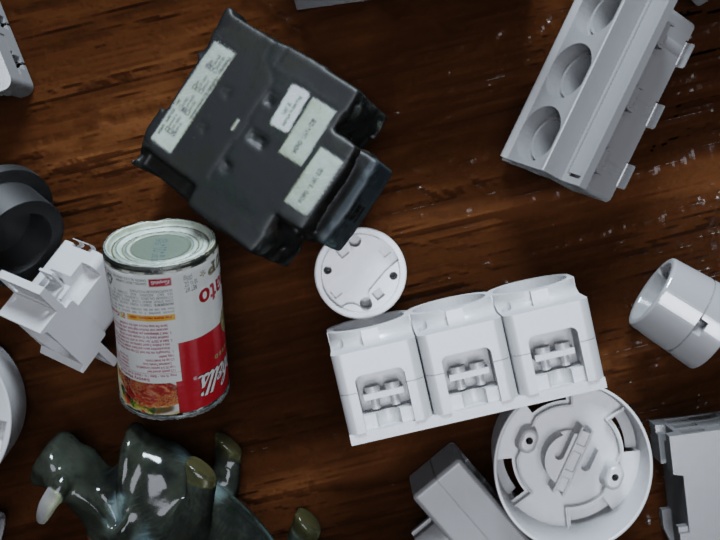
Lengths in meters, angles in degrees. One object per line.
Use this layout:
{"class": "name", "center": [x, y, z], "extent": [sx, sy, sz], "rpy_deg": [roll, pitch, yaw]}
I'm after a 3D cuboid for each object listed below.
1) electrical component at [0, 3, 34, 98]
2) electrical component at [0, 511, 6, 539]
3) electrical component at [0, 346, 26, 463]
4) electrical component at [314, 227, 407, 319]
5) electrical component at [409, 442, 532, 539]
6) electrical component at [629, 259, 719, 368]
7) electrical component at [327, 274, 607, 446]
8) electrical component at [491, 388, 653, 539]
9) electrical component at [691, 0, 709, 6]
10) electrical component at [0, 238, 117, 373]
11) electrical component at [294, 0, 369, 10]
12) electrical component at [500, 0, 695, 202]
{"class": "electrical component", "center": [-0.242, -0.142, 0.646], "extent": [0.050, 0.055, 0.089], "rpy_deg": [-21, 95, 1]}
{"class": "electrical component", "center": [-0.259, 0.167, 0.678], "extent": [0.055, 0.045, 0.045], "rpy_deg": [17, 94, -2]}
{"class": "electrical component", "center": [-0.260, 0.085, 0.663], "extent": [0.108, 0.060, 0.108], "rpy_deg": [0, 95, -1]}
{"class": "electrical component", "center": [0.000, 0.000, 0.667], "extent": [0.055, 0.047, 0.055], "rpy_deg": [0, 95, -1]}
{"class": "electrical component", "center": [0.058, 0.168, 0.682], "extent": [0.076, 0.047, 0.083], "rpy_deg": [-40, 94, 3]}
{"class": "electrical component", "center": [0.201, 0.026, 0.669], "extent": [0.047, 0.055, 0.055], "rpy_deg": [32, 94, 0]}
{"class": "electrical component", "center": [0.060, 0.050, 0.650], "extent": [0.150, 0.089, 0.061], "rpy_deg": [-13, 95, 0]}
{"class": "electrical component", "center": [0.129, 0.117, 0.670], "extent": [0.099, 0.064, 0.099], "rpy_deg": [0, 95, -1]}
{"class": "electrical component", "center": [0.222, -0.220, 0.637], "extent": [0.057, 0.078, 0.113], "rpy_deg": [40, 93, -1]}
{"class": "electrical component", "center": [-0.175, 0.020, 0.653], "extent": [0.042, 0.081, 0.063], "rpy_deg": [17, 64, 34]}
{"class": "electrical component", "center": [0.031, -0.200, 0.629], "extent": [0.150, 0.089, 0.061], "rpy_deg": [-8, 95, 0]}
{"class": "electrical component", "center": [0.145, -0.108, 0.648], "extent": [0.063, 0.079, 0.121], "rpy_deg": [23, 95, -32]}
